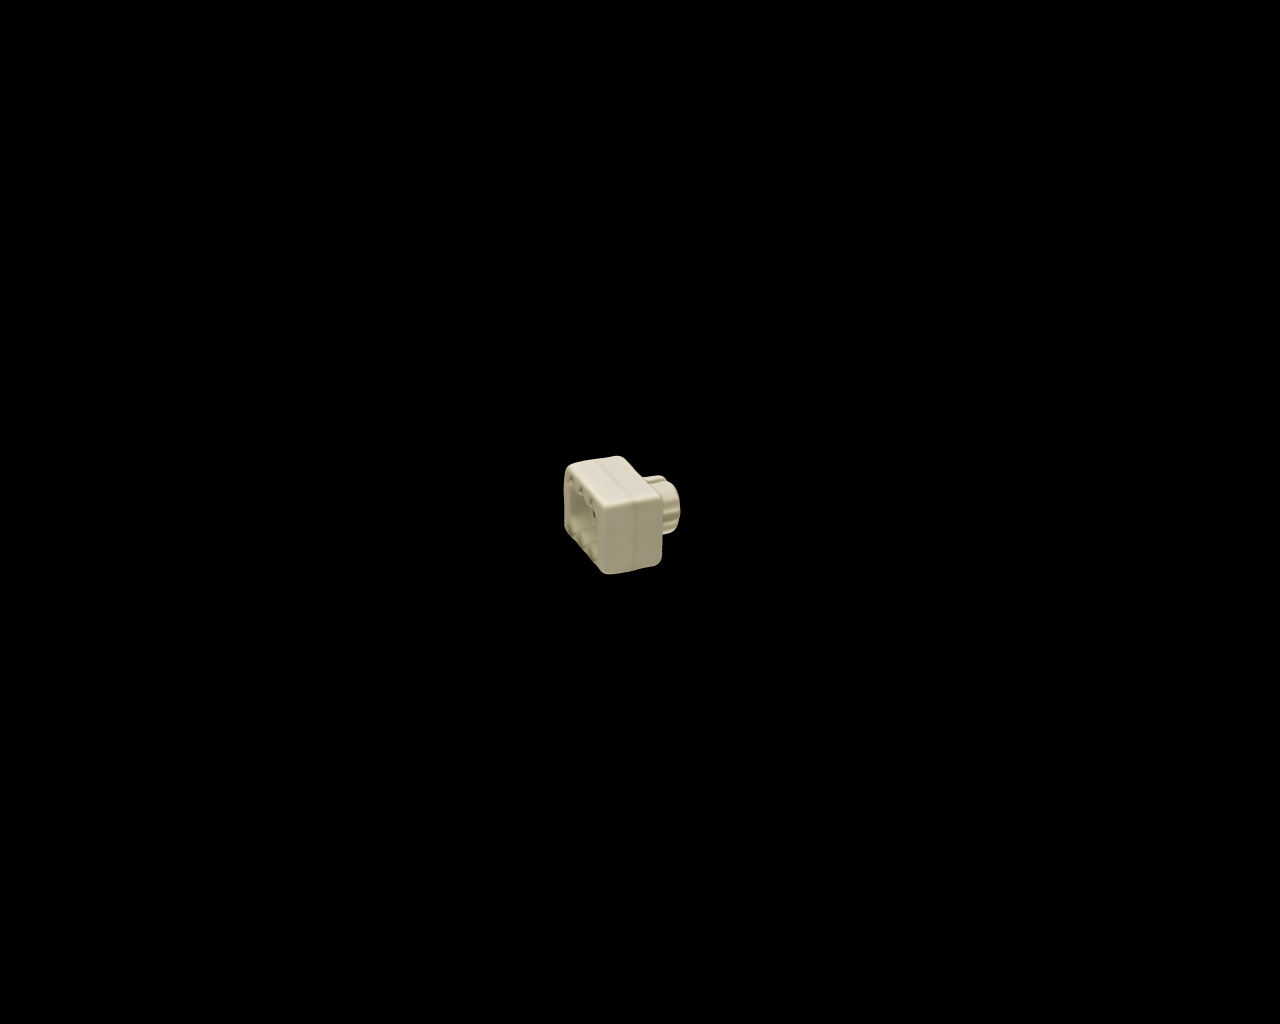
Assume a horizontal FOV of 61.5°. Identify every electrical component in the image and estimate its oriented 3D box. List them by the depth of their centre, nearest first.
[{"bbox_3d":[0.001,-0.003,0.650,0.077,0.047,0.066,-11,29,-21],"label":"electrical component"}]
